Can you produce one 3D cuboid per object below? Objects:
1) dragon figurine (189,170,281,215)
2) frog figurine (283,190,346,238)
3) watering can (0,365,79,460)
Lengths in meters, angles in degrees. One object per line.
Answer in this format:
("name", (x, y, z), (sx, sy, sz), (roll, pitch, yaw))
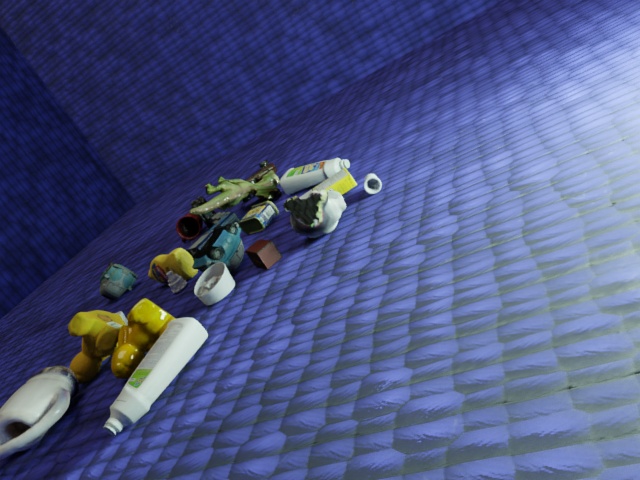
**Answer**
("dragon figurine", (-0.260, -0.165, 1.804), (0.242, 0.120, 0.418), (-5, 22, 19))
("frog figurine", (0.004, -0.064, 1.267), (0.136, 0.124, 0.159), (-35, -18, 19))
("watering can", (-0.676, 0.401, 1.138), (0.345, 0.103, 0.229), (-26, 20, 17))
